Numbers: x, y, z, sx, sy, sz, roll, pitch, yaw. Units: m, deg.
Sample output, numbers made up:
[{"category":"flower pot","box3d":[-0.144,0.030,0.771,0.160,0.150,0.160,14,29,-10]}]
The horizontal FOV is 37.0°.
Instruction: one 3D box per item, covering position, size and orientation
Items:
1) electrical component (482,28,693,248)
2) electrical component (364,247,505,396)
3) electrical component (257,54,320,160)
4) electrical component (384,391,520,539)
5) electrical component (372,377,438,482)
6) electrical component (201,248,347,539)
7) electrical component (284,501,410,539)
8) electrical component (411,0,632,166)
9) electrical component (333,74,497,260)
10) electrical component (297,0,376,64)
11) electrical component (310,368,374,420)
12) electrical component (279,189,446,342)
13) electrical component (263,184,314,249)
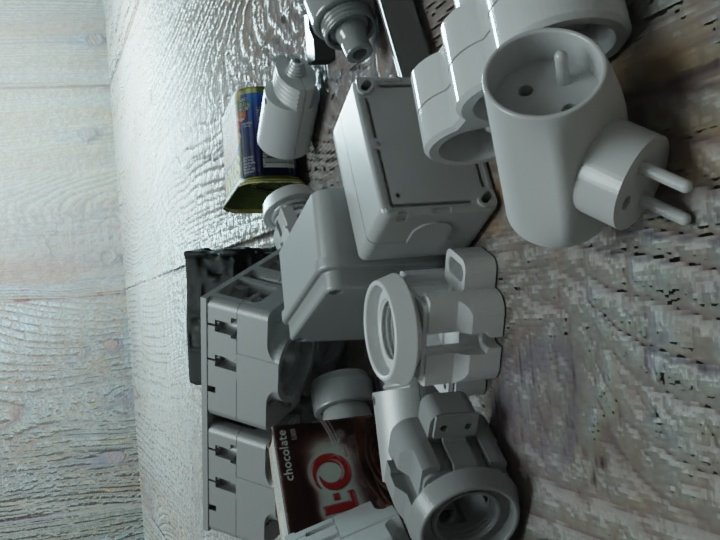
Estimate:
[{"category":"electrical component","box3d":[0.085,-0.039,0.392,0.079,0.043,0.077,30,159,30]},{"category":"electrical component","box3d":[0.036,0.029,0.557,0.058,0.057,0.078,-131,40,-62]},{"category":"electrical component","box3d":[-0.054,-0.129,0.830,0.081,0.043,0.043,106,154,-47]},{"category":"electrical component","box3d":[0.047,0.110,0.544,0.057,0.058,0.078,-115,27,-56]},{"category":"electrical component","box3d":[0.029,0.077,0.613,0.043,0.043,0.081,149,115,-71]},{"category":"electrical component","box3d":[-0.060,0.093,0.780,0.105,0.060,0.186,-37,-46,-57]},{"category":"electrical component","box3d":[0.018,0.208,0.573,0.089,0.062,0.150,180,68,-83]},{"category":"electrical component","box3d":[0.060,-0.105,0.457,0.138,0.052,0.073,131,133,-66]},{"category":"electrical component","box3d":[0.024,-0.057,0.567,0.061,0.062,0.096,118,144,-60]},{"category":"electrical component","box3d":[-0.010,-0.160,0.685,0.048,0.048,0.062,113,142,-56]},{"category":"electrical component","box3d":[-0.009,0.101,0.739,0.045,0.045,0.055,116,146,-58]},{"category":"electrical component","box3d":[0.000,0.000,0.632,0.113,0.078,0.057,128,138,-65]},{"category":"electrical component","box3d":[-0.047,-0.032,0.830,0.066,0.048,0.055,110,143,-53]}]
